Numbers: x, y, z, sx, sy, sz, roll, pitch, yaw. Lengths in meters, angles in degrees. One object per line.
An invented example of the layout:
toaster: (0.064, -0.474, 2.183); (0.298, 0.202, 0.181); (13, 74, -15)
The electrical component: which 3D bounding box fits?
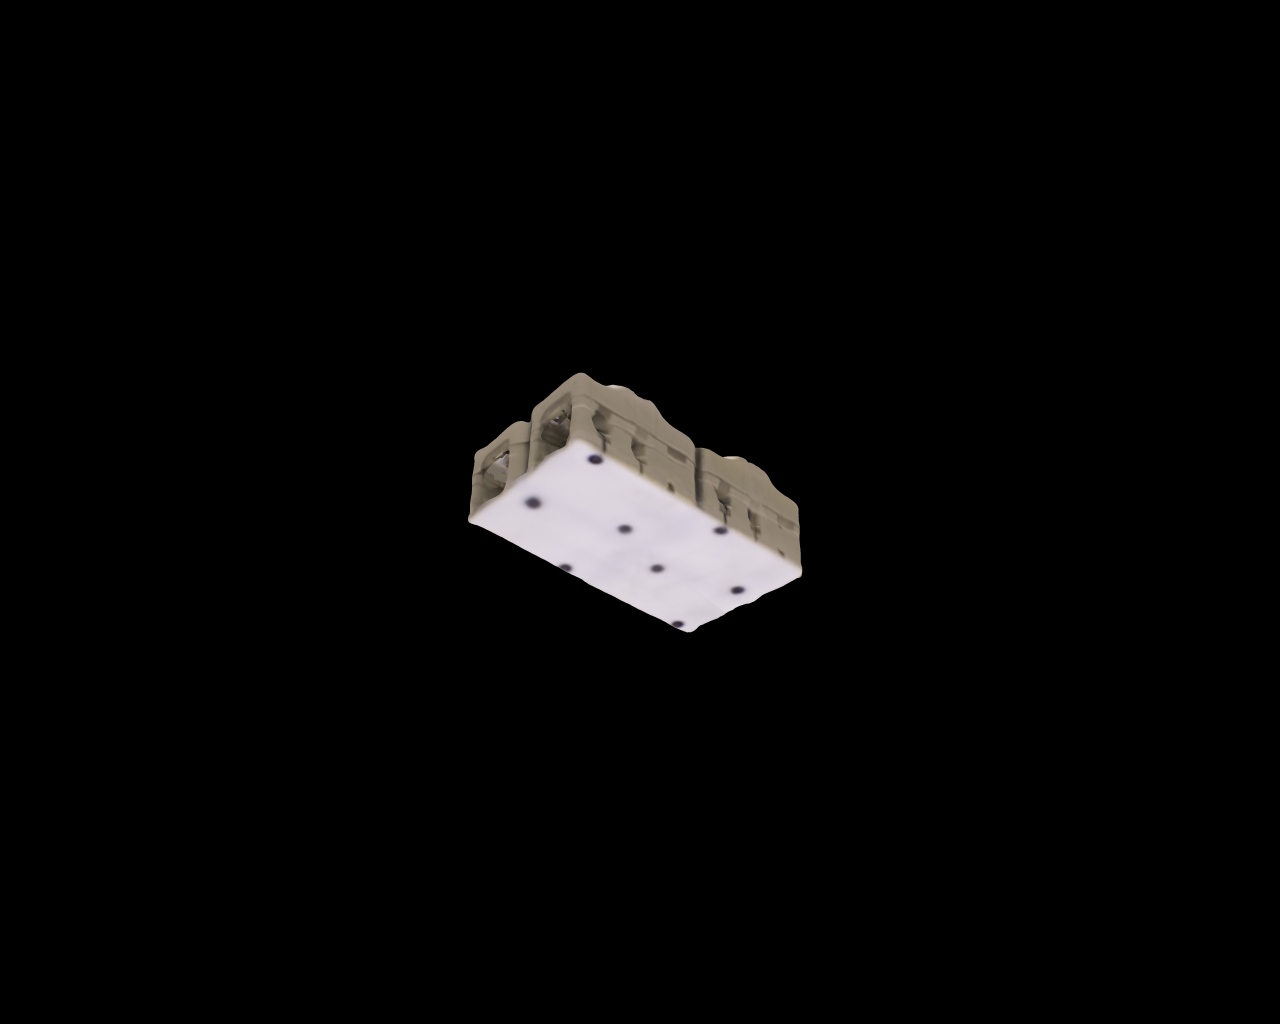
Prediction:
electrical component: (0.001, -0.003, 0.650); (0.186, 0.060, 0.105); (29, -46, -33)
